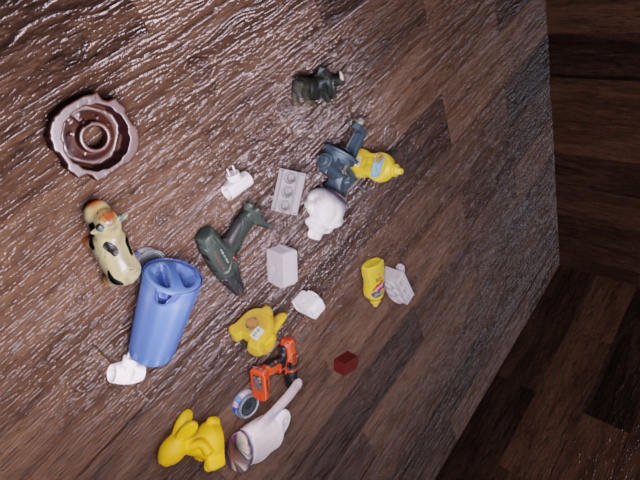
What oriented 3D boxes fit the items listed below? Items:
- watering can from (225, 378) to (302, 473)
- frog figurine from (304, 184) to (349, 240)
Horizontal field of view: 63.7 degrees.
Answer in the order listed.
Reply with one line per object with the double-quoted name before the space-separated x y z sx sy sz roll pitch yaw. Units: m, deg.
"watering can" -0.172 0.580 1.584 0.226 0.105 0.341 -16 133 -47
"frog figurine" 0.005 -0.079 1.579 0.136 0.123 0.160 36 84 -15
